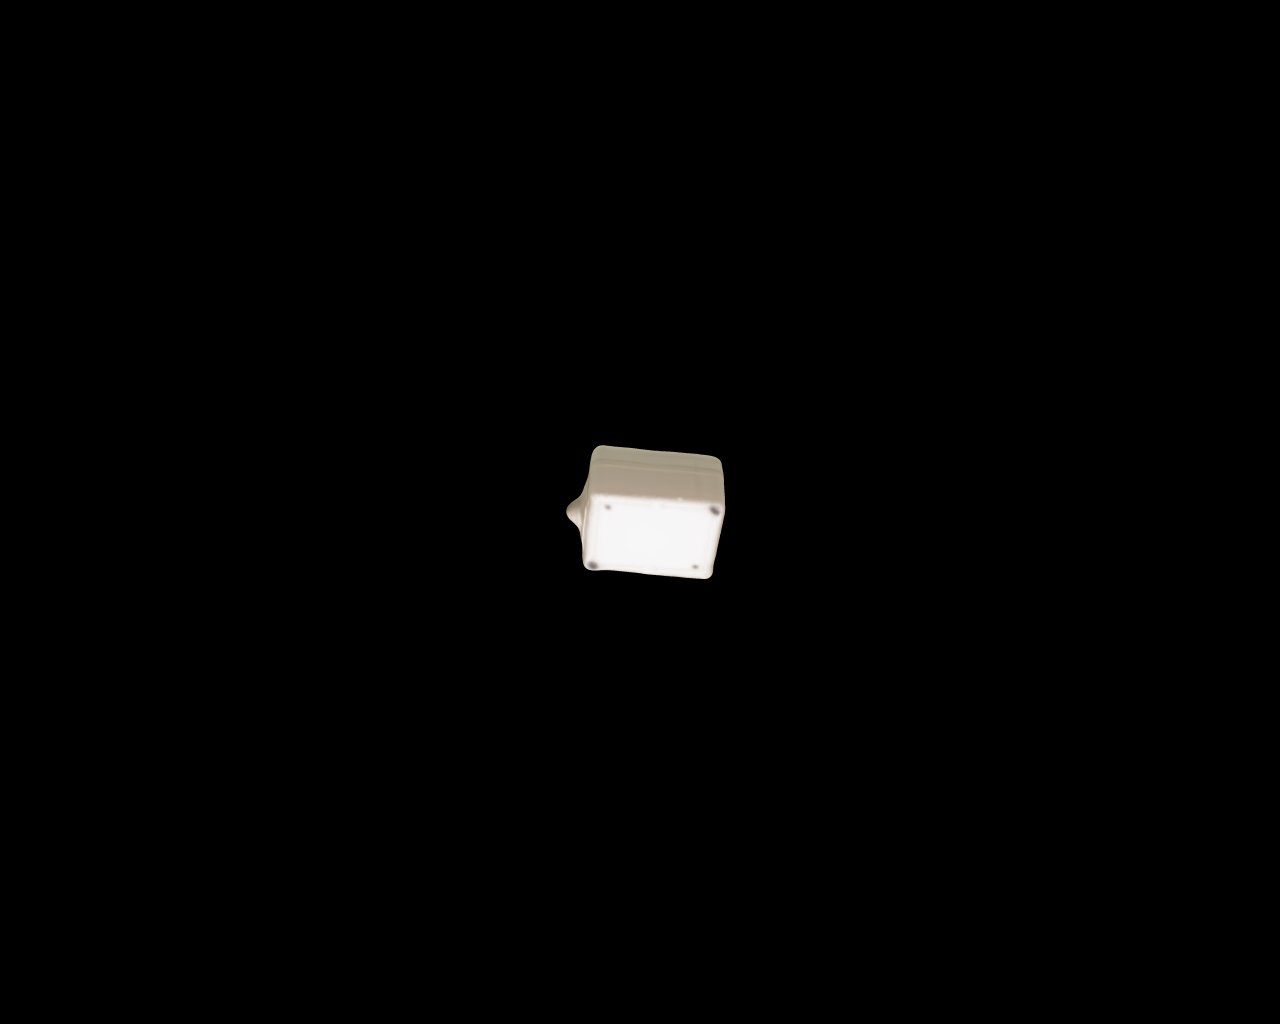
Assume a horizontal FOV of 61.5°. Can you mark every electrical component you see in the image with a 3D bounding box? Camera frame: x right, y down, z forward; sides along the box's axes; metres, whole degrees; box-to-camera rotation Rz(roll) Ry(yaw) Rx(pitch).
[{"bbox_3d":[0.001,-0.003,0.650,0.096,0.061,0.061,5,37,-4],"label":"electrical component"}]
